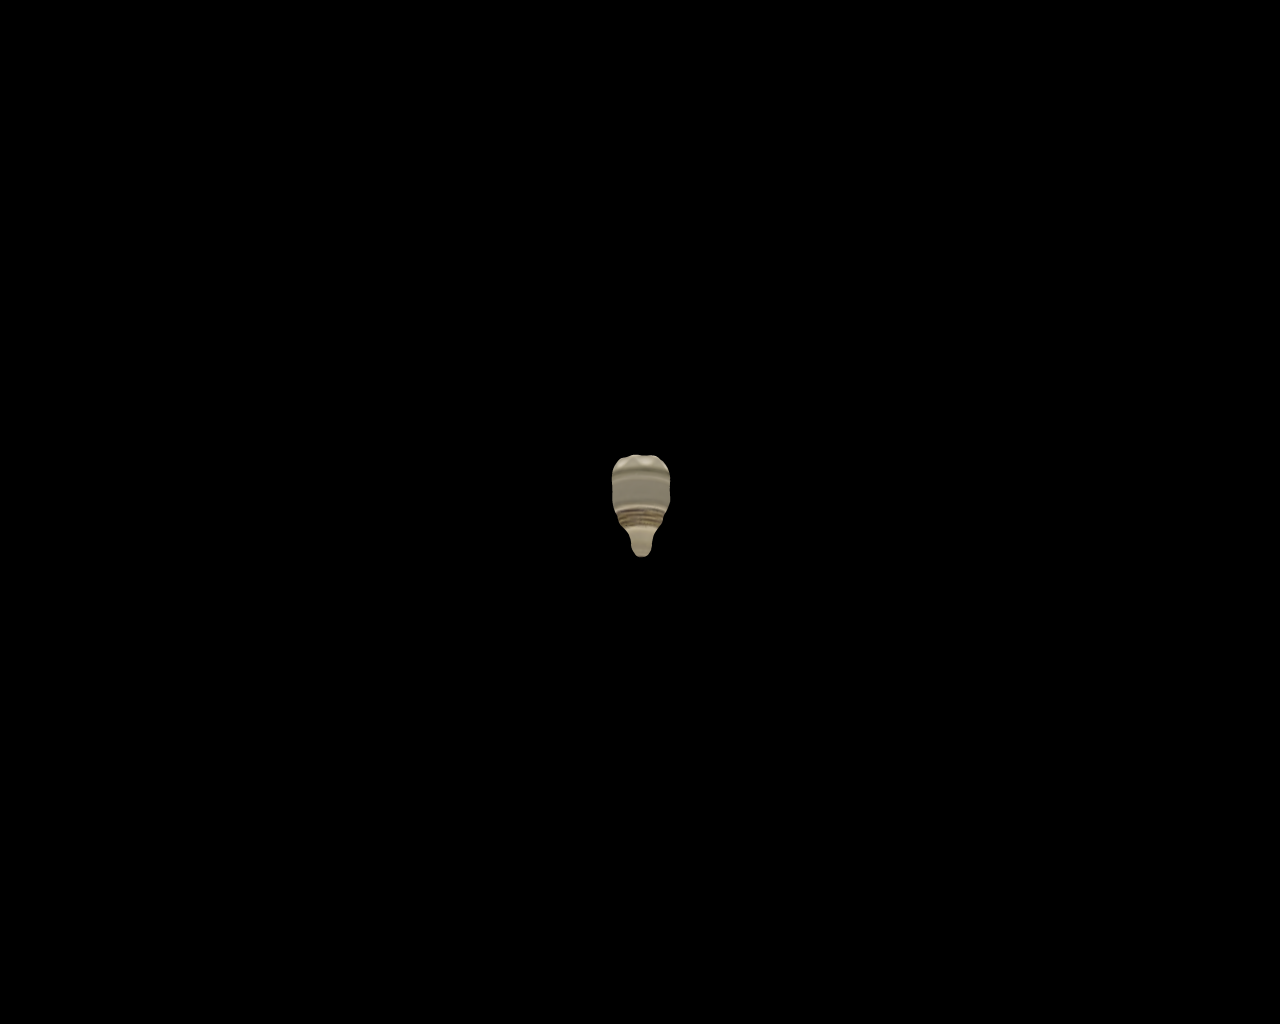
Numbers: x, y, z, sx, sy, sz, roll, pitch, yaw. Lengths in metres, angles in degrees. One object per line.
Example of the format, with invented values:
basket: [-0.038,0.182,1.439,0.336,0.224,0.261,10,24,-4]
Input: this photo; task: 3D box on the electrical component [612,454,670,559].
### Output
electrical component: [0.001,-0.003,0.650,0.035,0.061,0.035,0,-11,0]
